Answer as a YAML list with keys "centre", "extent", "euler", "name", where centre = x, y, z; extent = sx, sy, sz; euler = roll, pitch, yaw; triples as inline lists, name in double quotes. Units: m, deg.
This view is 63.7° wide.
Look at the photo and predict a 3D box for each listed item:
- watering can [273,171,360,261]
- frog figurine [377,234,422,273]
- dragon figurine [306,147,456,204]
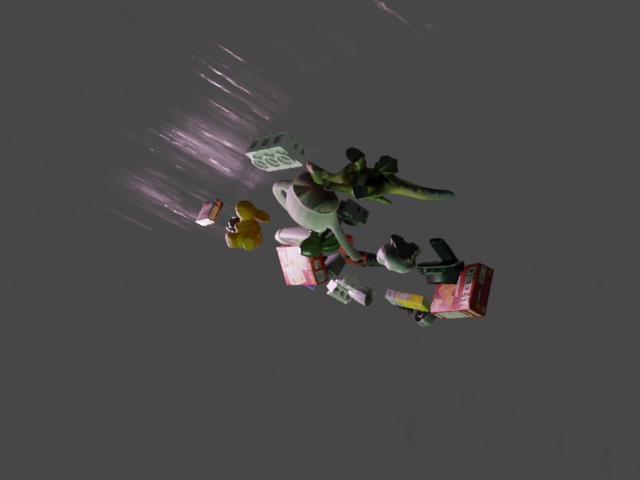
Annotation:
- centre: [0.005, -0.078, 1.545]
  extent: [0.348, 0.105, 0.220]
  euler: [37, 156, 4]
  name: "watering can"
- centre: [0.253, 0.065, 1.730]
  extent: [0.137, 0.125, 0.156]
  euler: [6, 152, -18]
  name: "frog figurine"
- centre: [0.145, -0.143, 1.362]
  extent: [0.411, 0.122, 0.241]
  euler: [18, 178, 12]
  name: "dragon figurine"
